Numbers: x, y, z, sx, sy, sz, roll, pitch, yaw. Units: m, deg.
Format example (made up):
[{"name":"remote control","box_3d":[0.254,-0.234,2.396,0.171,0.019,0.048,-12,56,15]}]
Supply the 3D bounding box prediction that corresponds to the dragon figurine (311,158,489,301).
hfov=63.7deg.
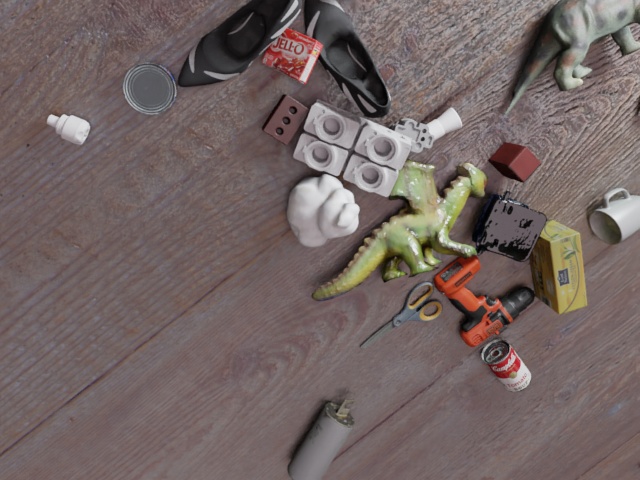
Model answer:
[{"name":"dragon figurine","box_3d":[0.154,-0.044,1.007,0.411,0.122,0.243,-16,90,-7]}]

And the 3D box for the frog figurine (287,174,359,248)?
[{"name":"frog figurine","box_3d":[0.003,-0.047,0.928,0.122,0.161,0.136,25,101,-15]}]
